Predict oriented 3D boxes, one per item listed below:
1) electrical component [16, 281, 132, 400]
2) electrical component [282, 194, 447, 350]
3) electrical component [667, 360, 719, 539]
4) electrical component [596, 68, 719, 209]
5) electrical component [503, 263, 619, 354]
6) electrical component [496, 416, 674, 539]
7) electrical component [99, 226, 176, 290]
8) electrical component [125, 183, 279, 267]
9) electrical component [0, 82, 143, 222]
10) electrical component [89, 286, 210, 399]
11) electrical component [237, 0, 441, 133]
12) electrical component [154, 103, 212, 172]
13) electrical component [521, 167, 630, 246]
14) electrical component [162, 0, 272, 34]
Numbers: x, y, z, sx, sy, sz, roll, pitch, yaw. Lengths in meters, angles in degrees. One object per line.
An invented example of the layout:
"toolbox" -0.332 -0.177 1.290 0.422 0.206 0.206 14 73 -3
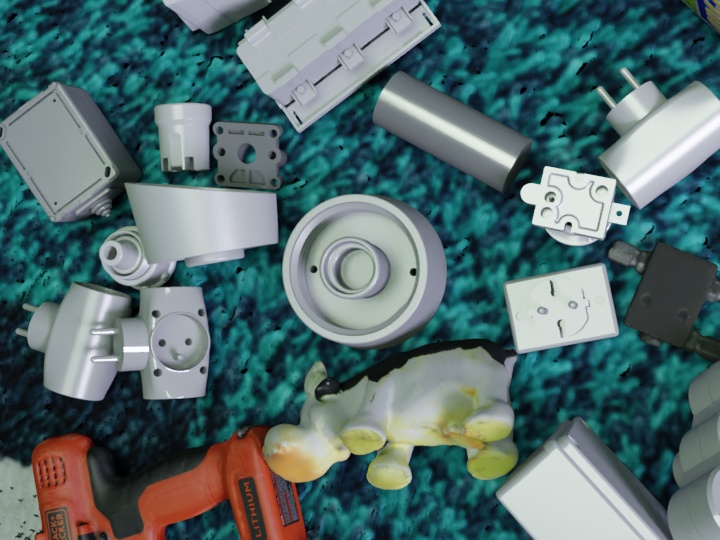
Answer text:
"electrical component" -0.212 0.046 0.776 0.079 0.044 0.077 16 91 14
"electrical component" 0.000 0.000 0.719 0.108 0.060 0.108 -1 87 14
"electrical component" 0.213 0.117 0.642 0.052 0.073 0.138 29 51 -5
"electrical component" 0.184 -0.093 0.686 0.077 0.044 0.079 -39 79 9
"electrical component" 0.126 0.024 0.678 0.066 0.077 0.047 -12 84 13
"electrical component" 0.143 0.150 0.652 0.056 0.109 0.108 -44 78 11
"electrical component" -0.161 -0.010 0.758 0.048 0.062 0.048 -1 87 14
"electrical component" -0.105 -0.036 0.728 0.099 0.099 0.064 -9 91 13
"electrical component" -0.204 -0.078 0.776 0.062 0.061 0.096 -35 88 10
"electrical component" -0.148 0.051 0.749 0.079 0.044 0.077 -1 86 -24
"electrical component" -0.019 -0.163 0.730 0.121 0.063 0.078 -36 79 10
"electrical component" -0.125 -0.094 0.766 0.040 0.040 0.046 -2 93 14
"electrical component" 0.138 -0.040 0.689 0.066 0.055 0.048 13 90 14
"electrical component" -0.112 -0.208 0.738 0.061 0.096 0.061 -24 82 12
